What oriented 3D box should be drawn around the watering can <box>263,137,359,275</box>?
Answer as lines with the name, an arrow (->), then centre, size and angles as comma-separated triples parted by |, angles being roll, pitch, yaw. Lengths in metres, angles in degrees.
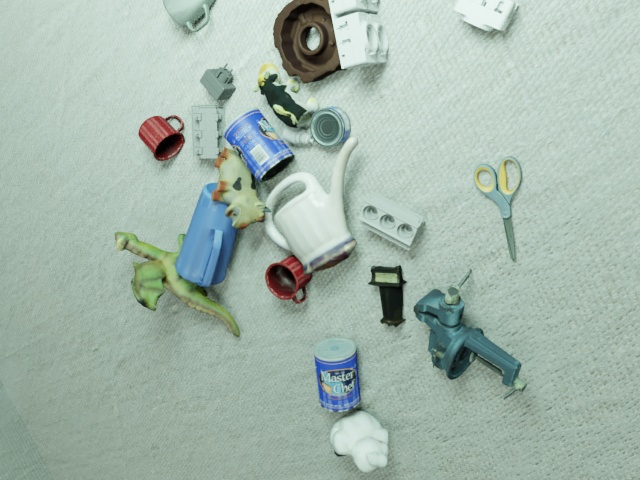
watering can -> 0.003, -0.056, 1.122 | 0.342, 0.105, 0.225 | -33, 87, 41

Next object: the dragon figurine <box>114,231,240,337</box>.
dragon figurine -> -0.388, 0.122, 1.339 | 0.413, 0.245, 0.120 | 49, 119, 10

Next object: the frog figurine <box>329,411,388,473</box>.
frog figurine -> 0.095, 0.471, 1.206 | 0.137, 0.158, 0.124 | 6, 78, -6
